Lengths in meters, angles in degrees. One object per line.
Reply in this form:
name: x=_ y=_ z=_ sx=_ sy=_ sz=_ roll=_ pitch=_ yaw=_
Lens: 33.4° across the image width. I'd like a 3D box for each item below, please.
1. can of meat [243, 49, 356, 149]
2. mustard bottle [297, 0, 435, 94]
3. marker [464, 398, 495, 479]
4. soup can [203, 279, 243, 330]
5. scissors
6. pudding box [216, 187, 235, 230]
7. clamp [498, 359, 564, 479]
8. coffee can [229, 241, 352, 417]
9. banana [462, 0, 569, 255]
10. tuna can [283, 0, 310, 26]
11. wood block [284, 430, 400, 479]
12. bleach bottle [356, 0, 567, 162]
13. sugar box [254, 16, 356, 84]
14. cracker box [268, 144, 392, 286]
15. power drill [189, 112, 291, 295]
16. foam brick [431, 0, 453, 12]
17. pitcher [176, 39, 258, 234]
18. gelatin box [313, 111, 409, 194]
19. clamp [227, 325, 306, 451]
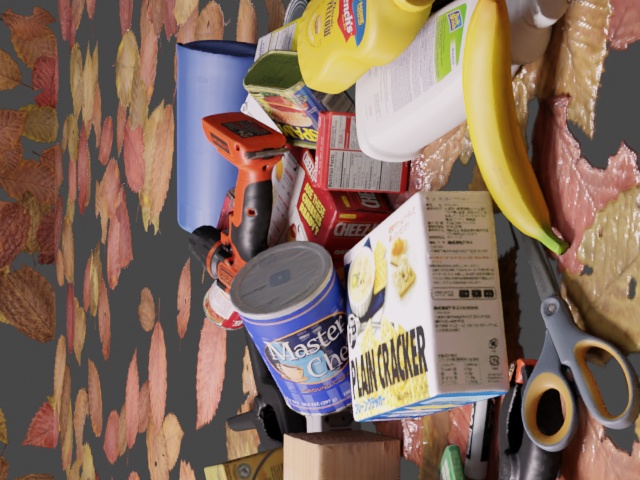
can of meat: x=-0.017 y=-0.138 z=1.045 sx=0.102 sy=0.084 sz=0.057 roll=17 pitch=64 yaw=50
mustard bottle: x=0.044 y=-0.192 z=0.902 sx=0.192 sy=0.058 sz=0.096 roll=-16 pitch=65 yaw=63
marker: x=0.132 y=0.134 z=0.864 sx=0.020 sy=0.020 sz=0.121 roll=-155 pitch=69 yaw=-65
soup can: x=-0.104 y=0.063 z=1.366 sx=0.102 sy=0.068 sz=0.068 roll=126 pitch=139 yaw=-53
scissors: x=0.160 y=0.069 z=0.770 sx=0.096 sy=0.016 sz=0.202 roll=-48 pitch=38 yaw=16
pudding box: x=-0.072 y=-0.034 z=1.246 sx=0.039 sy=0.113 sz=0.090 roll=36 pitch=132 yaw=16
clamp: x=0.150 y=0.175 z=0.797 sx=0.120 sy=0.039 sz=0.171 roll=163 pitch=113 yaw=-71
coffee can: x=-0.014 y=0.086 z=1.030 sx=0.140 sy=0.102 sz=0.103 roll=65 pitch=174 yaw=-34
banana: x=0.139 y=-0.085 z=0.790 sx=0.070 sy=0.037 sz=0.198 roll=-2 pitch=110 yaw=56
tuna can: x=-0.013 y=-0.236 z=1.213 sx=0.086 sy=0.033 sz=0.086 roll=-178 pitch=90 yaw=-67
wood block: x=0.020 y=0.293 z=1.030 sx=0.090 sy=0.090 sz=0.206 roll=173 pitch=98 yaw=-67
bleach bottle: x=0.113 y=-0.142 z=0.875 sx=0.251 sy=0.068 sz=0.102 roll=158 pitch=112 yaw=-63
sugar box: x=0.005 y=-0.191 z=1.089 sx=0.176 sy=0.093 sz=0.048 roll=172 pitch=110 yaw=-67
cracker box: x=-0.007 y=0.001 z=1.140 sx=0.164 sy=0.072 sz=0.214 roll=-114 pitch=35 yaw=-44
power drill: x=-0.088 y=-0.035 z=1.122 sx=0.185 sy=0.057 sz=0.188 roll=32 pitch=128 yaw=50
foam brick: x=0.119 y=-0.222 z=0.875 sx=0.078 sy=0.052 sz=0.051 roll=156 pitch=113 yaw=-66
pitcher: x=-0.113 y=-0.127 z=1.346 sx=0.149 sy=0.145 sz=0.243 roll=-116 pitch=29 yaw=-70
gelatin box: x=0.040 y=-0.083 z=1.007 sx=0.030 sy=0.089 sz=0.073 roll=-160 pitch=73 yaw=-67
clamp: x=-0.066 y=0.210 z=1.304 sx=0.210 sy=0.036 sz=0.165 roll=-128 pitch=45 yaw=-53
